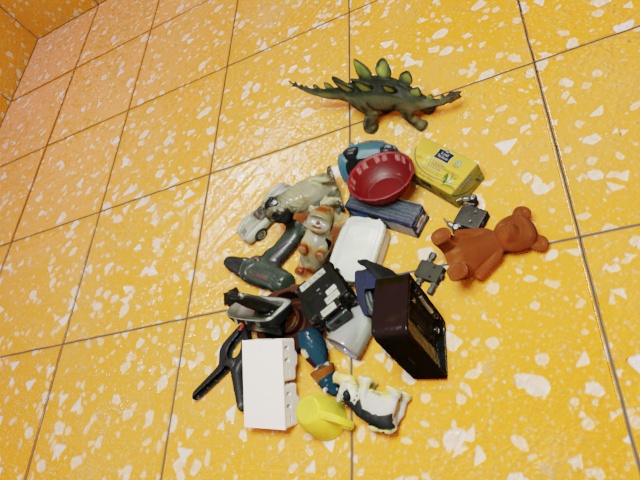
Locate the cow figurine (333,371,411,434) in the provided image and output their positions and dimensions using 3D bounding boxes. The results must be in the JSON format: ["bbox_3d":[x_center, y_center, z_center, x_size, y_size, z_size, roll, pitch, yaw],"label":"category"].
[{"bbox_3d":[0.091,0.325,1.086,0.168,0.068,0.098,10,74,37],"label":"cow figurine"}]

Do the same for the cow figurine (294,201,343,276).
[{"bbox_3d":[-0.003,-0.004,1.273,0.086,0.194,0.127,17,51,7],"label":"cow figurine"}]

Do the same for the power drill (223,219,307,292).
[{"bbox_3d":[-0.132,0.026,1.399,0.232,0.085,0.207,28,76,39],"label":"power drill"}]

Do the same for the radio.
[{"bbox_3d":[0.176,0.167,1.022,0.073,0.229,0.131,-11,53,26],"label":"radio"}]

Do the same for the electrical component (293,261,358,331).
[{"bbox_3d":[0.016,0.130,1.171,0.115,0.058,0.134,-41,44,11],"label":"electrical component"}]

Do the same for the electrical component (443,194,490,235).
[{"bbox_3d":[0.323,-0.049,1.180,0.078,0.045,0.102,31,82,42],"label":"electrical component"}]

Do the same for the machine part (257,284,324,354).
[{"bbox_3d":[-0.069,0.193,1.273,0.179,0.056,0.179,-16,56,25],"label":"machine part"}]

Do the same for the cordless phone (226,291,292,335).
[{"bbox_3d":[-0.165,0.148,1.204,0.147,0.184,0.088,2,71,34],"label":"cordless phone"}]

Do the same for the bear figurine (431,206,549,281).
[{"bbox_3d":[0.345,0.006,1.084,0.196,0.132,0.120,-27,67,23],"label":"bear figurine"}]

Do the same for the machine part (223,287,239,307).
[{"bbox_3d":[-0.197,0.168,1.370,0.084,0.039,0.139,-42,43,-21],"label":"machine part"}]

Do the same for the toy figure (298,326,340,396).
[{"bbox_3d":[0.001,0.264,1.165,0.064,0.058,0.154,-22,83,-9],"label":"toy figure"}]

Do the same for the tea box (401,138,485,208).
[{"bbox_3d":[0.284,-0.159,1.258,0.098,0.068,0.170,-50,48,-3],"label":"tea box"}]

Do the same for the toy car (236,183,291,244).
[{"bbox_3d":[-0.147,-0.076,1.485,0.201,0.056,0.074,-49,49,-3],"label":"toy car"}]

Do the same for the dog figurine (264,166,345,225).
[{"bbox_3d":[-0.044,-0.104,1.366,0.191,0.172,0.121,-18,84,6],"label":"dog figurine"}]

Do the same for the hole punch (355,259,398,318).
[{"bbox_3d":[0.132,0.111,1.153,0.092,0.142,0.116,-57,41,19],"label":"hole punch"}]

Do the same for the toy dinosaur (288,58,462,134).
[{"bbox_3d":[0.135,-0.378,1.401,0.472,0.198,0.105,6,63,33],"label":"toy dinosaur"}]

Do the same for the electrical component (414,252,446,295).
[{"bbox_3d":[0.242,0.071,1.173,0.063,0.021,0.094,19,73,38],"label":"electrical component"}]

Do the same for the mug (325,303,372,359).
[{"bbox_3d":[0.070,0.192,1.178,0.110,0.080,0.107,17,63,49],"label":"mug"}]

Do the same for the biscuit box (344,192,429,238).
[{"bbox_3d":[0.157,-0.068,1.286,0.203,0.059,0.063,21,74,38],"label":"biscuit box"}]

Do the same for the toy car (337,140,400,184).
[{"bbox_3d":[0.129,-0.210,1.367,0.162,0.109,0.103,-10,40,17],"label":"toy car"}]
